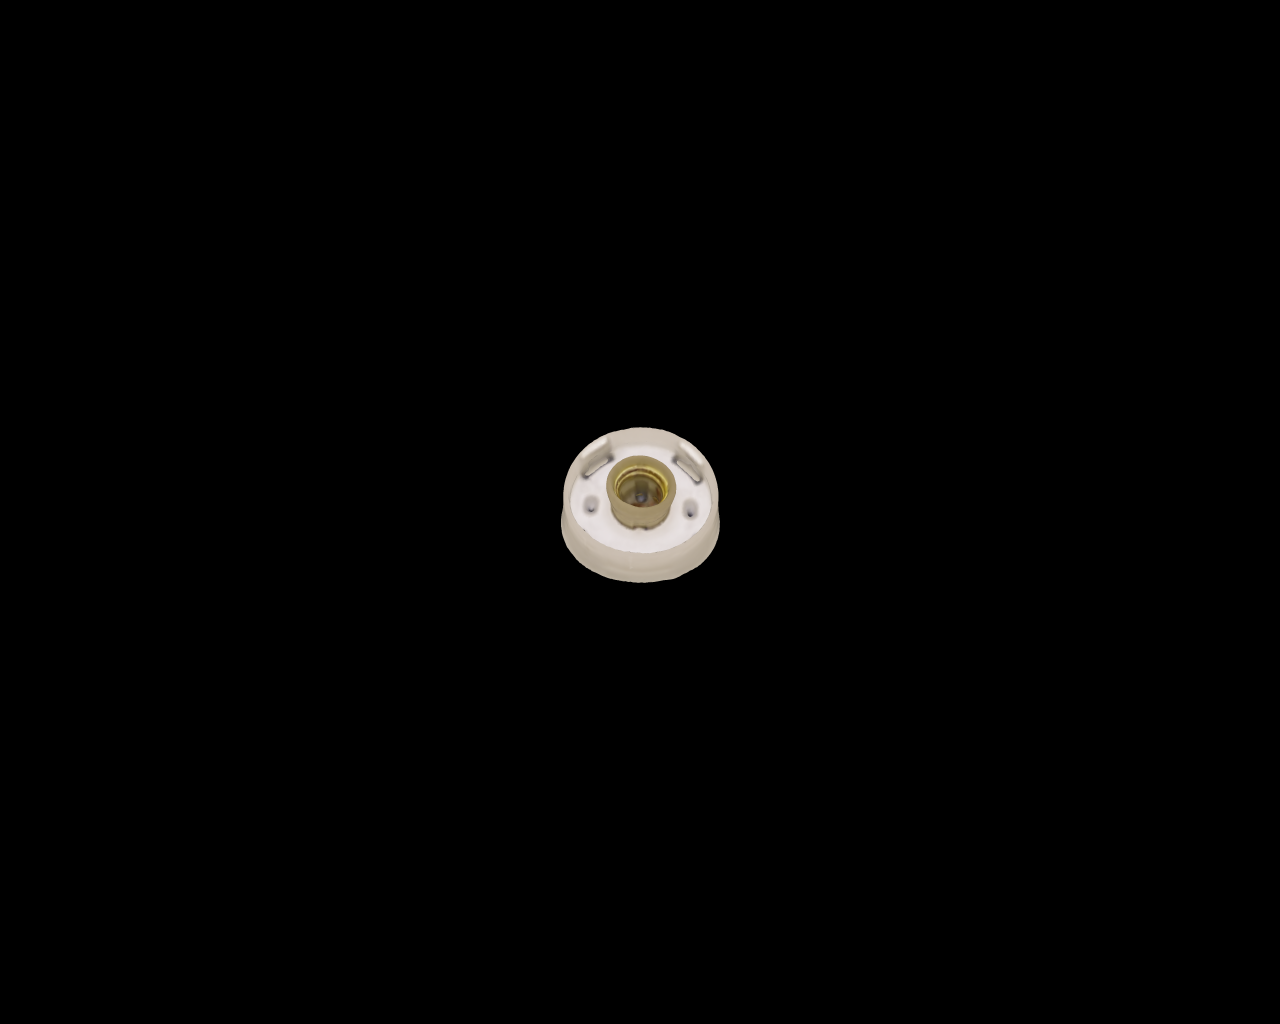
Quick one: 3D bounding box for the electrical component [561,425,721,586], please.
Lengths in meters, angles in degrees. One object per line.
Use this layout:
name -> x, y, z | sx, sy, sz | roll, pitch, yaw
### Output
electrical component -> 0.001, -0.003, 0.650 | 0.099, 0.099, 0.064 | 0, -30, 0
